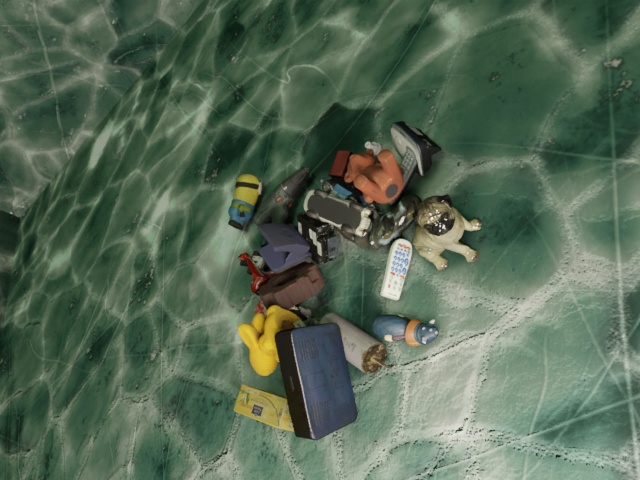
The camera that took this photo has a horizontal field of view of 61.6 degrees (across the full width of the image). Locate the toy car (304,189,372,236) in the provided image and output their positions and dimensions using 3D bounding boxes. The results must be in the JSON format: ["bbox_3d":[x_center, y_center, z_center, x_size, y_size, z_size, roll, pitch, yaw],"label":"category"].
[{"bbox_3d":[0.042,-0.070,1.315,0.202,0.056,0.073,24,99,36],"label":"toy car"}]

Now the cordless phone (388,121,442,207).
[{"bbox_3d":[0.202,-0.186,1.339,0.184,0.088,0.147,-62,38,26],"label":"cordless phone"}]

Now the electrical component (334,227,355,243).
[{"bbox_3d":[0.067,-0.021,1.373,0.094,0.063,0.021,29,81,48],"label":"electrical component"}]

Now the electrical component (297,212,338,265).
[{"bbox_3d":[-0.003,-0.004,1.396,0.058,0.114,0.134,-21,35,-25],"label":"electrical component"}]

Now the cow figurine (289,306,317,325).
[{"bbox_3d":[-0.091,0.235,1.355,0.167,0.098,0.068,-46,47,12],"label":"cow figurine"}]

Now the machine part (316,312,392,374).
[{"bbox_3d":[0.068,0.230,1.216,0.243,0.079,0.079,28,88,49],"label":"machine part"}]

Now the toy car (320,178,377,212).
[{"bbox_3d":[0.066,-0.094,1.402,0.162,0.109,0.102,39,120,36],"label":"toy car"}]

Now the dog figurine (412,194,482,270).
[{"bbox_3d":[0.229,-0.028,1.126,0.172,0.190,0.121,-20,54,38],"label":"dog figurine"}]

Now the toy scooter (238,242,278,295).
[{"bbox_3d":[-0.145,0.053,1.464,0.184,0.135,0.075,-51,23,-11],"label":"toy scooter"}]

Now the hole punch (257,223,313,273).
[{"bbox_3d":[-0.094,0.007,1.381,0.116,0.092,0.142,-23,42,-21],"label":"hole punch"}]

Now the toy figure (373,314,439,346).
[{"bbox_3d":[0.186,0.191,1.142,0.155,0.057,0.064,6,78,41],"label":"toy figure"}]

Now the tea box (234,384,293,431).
[{"bbox_3d":[-0.112,0.401,1.280,0.170,0.098,0.068,-1,66,45],"label":"tea box"}]

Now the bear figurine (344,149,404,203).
[{"bbox_3d":[0.117,-0.173,1.313,0.120,0.131,0.196,-44,44,4],"label":"bear figurine"}]

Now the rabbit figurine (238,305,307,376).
[{"bbox_3d":[-0.120,0.247,1.270,0.162,0.122,0.173,40,123,12],"label":"rabbit figurine"}]

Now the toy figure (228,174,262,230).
[{"bbox_3d":[-0.245,-0.125,1.721,0.082,0.089,0.180,12,73,39],"label":"toy figure"}]

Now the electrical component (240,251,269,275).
[{"bbox_3d":[-0.181,0.072,1.575,0.119,0.047,0.075,-3,65,44],"label":"electrical component"}]

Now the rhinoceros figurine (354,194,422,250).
[{"bbox_3d":[0.163,-0.038,1.283,0.190,0.073,0.112,-38,47,23],"label":"rhinoceros figurine"}]

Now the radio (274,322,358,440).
[{"bbox_3d":[-0.006,0.295,1.154,0.073,0.131,0.229,-18,82,54],"label":"radio"}]

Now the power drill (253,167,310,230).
[{"bbox_3d":[-0.101,-0.084,1.562,0.232,0.086,0.207,-39,47,24],"label":"power drill"}]

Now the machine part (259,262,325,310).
[{"bbox_3d":[-0.075,0.117,1.368,0.179,0.056,0.179,-26,13,6],"label":"machine part"}]
